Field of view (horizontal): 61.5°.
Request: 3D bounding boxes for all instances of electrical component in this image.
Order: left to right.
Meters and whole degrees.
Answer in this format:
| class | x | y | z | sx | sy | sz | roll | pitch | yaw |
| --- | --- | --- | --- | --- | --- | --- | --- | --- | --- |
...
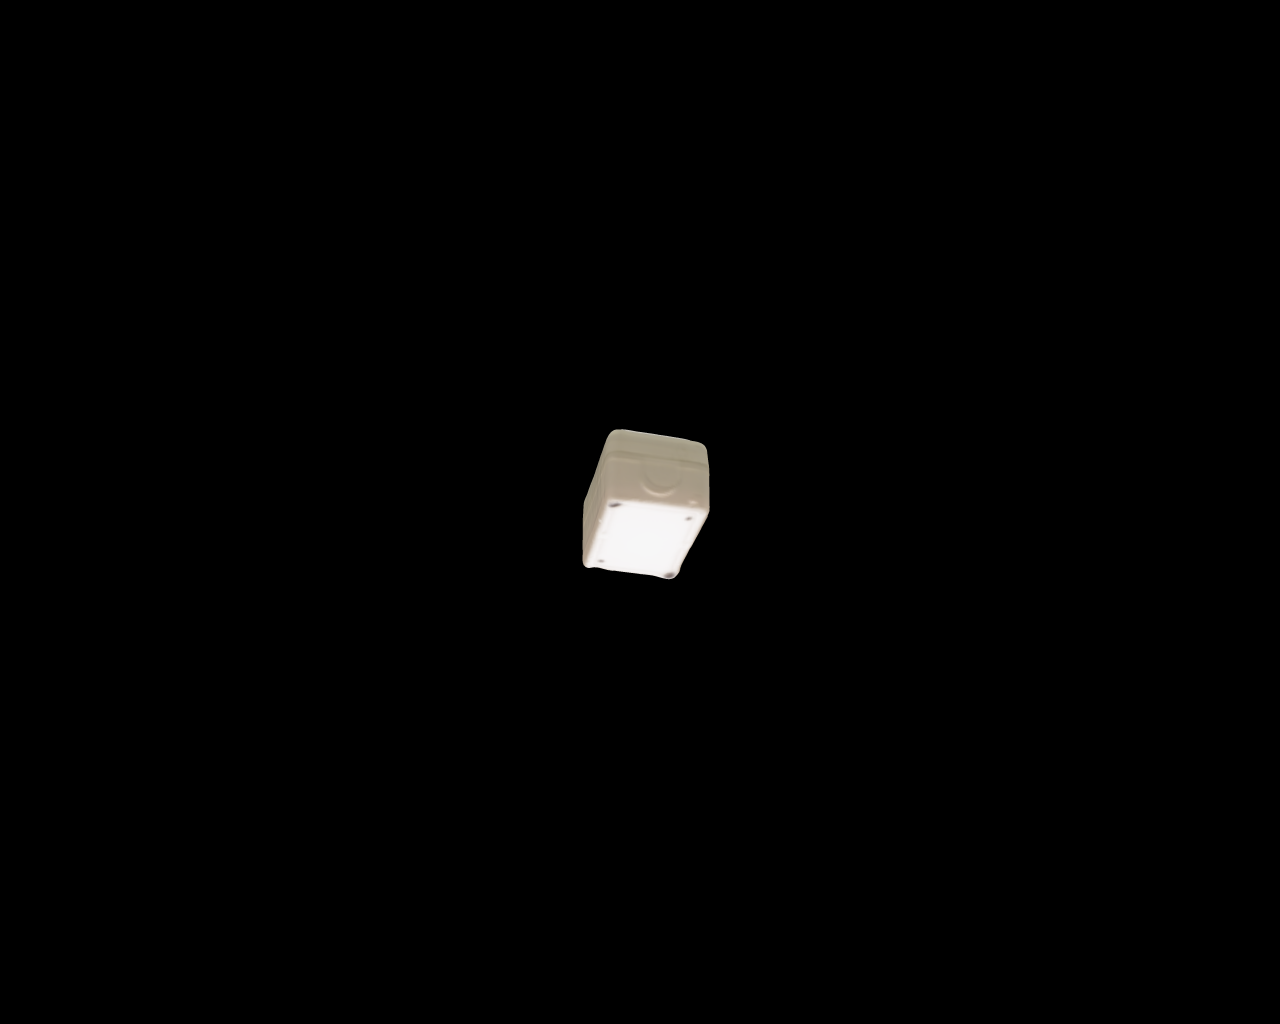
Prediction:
| class | x | y | z | sx | sy | sz | roll | pitch | yaw |
| --- | --- | --- | --- | --- | --- | --- | --- | --- | --- |
| electrical component | 0.001 | -0.003 | 0.650 | 0.062 | 0.061 | 0.096 | 8 | -35 | -11 |
